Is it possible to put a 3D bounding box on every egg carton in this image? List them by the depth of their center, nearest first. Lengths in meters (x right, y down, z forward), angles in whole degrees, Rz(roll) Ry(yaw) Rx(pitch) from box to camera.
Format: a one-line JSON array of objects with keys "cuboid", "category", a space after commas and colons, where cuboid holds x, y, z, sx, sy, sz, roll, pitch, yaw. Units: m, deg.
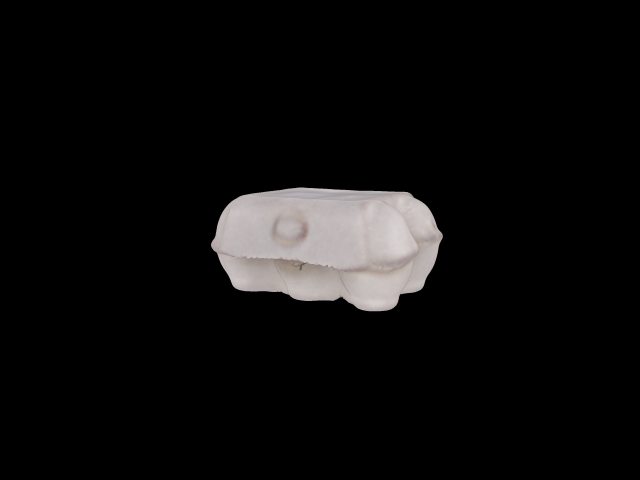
[{"cuboid": [0.004, 0.001, 0.400, 0.149, 0.069, 0.107, 5, 11, 28], "category": "egg carton"}]
